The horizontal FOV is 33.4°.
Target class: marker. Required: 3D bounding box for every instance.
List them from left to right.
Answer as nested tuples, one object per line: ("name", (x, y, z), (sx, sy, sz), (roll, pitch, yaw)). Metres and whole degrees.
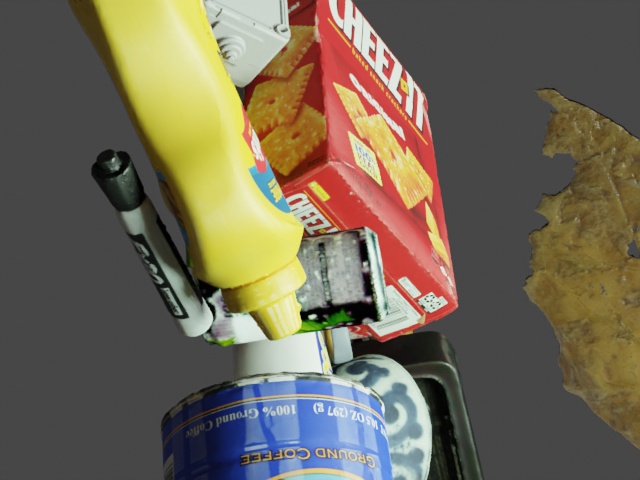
("marker", (-0.078, 0.003, 0.506), (0.121, 0.020, 0.020), (70, 11, -46))

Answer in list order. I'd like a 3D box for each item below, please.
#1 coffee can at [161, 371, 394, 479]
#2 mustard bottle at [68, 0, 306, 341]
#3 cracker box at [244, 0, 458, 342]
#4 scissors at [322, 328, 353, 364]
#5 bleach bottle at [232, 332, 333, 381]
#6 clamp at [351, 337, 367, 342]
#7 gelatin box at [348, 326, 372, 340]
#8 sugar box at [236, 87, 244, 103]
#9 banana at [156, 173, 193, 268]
("coffee can", (-0.013, 0.140, 0.445), (0.103, 0.103, 0.140), (66, 13, -56))
("mustard bottle", (-0.054, -0.041, 0.501), (0.096, 0.058, 0.191), (-121, -172, -80))
("cracker box", (0.021, -0.064, 0.725), (0.164, 0.072, 0.213), (46, 29, -39))
("scissors", (-0.005, 0.001, 0.770), (0.096, 0.016, 0.202), (94, -15, -61))
("bleach bottle", (-0.023, 0.072, 0.656), (0.102, 0.068, 0.251), (68, 10, -57))
("clamp", (0.000, 0.039, 0.968), (0.164, 0.036, 0.210), (-32, 107, -78))
("gelatin box", (0.006, 0.064, 0.835), (0.089, 0.073, 0.030), (48, 31, -76))
("sugar box", (-0.043, -0.089, 0.833), (0.093, 0.048, 0.176), (67, 11, -55))
("banana", (-0.071, -0.059, 0.624), (0.197, 0.037, 0.070), (-86, 180, -62))
